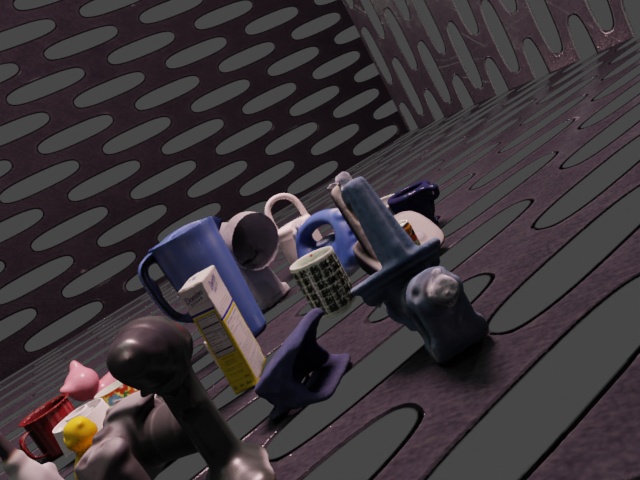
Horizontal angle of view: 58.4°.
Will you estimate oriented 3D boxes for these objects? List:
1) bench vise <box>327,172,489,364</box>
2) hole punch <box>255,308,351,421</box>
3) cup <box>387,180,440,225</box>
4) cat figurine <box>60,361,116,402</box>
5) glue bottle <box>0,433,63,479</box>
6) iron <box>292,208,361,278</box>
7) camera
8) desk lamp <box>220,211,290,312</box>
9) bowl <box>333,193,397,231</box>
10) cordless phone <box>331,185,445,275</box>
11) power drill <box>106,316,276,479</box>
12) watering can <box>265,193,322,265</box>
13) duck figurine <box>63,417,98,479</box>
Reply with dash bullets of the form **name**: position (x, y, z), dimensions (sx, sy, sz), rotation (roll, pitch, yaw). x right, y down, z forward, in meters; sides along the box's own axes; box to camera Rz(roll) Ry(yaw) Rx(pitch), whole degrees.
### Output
- **bench vise**: position (0.097, 0.014, 0.641), dimensions (0.122, 0.220, 0.207), rotation (-34, 11, -26)
- **hole punch**: position (-0.031, 0.149, 0.701), dimensions (0.101, 0.091, 0.109), rotation (-25, 11, 25)
- **cup**: position (0.199, -0.060, 1.111), dimensions (0.092, 0.095, 0.117), rotation (-36, 12, -36)
- **cat figurine**: position (-0.442, 0.280, 1.129), dimensions (0.128, 0.118, 0.067), rotation (-36, 12, -34)
- **glue bottle**: position (-0.276, 0.262, 0.574), dimensions (0.037, 0.173, 0.078), rotation (-29, 10, 3)
- **iron**: position (0.011, 0.004, 1.182), dimensions (0.257, 0.141, 0.119), rotation (-18, 14, 48)
- **camera**: position (-0.206, 0.240, 0.703), dimensions (0.136, 0.101, 0.143), rotation (-25, 11, 25)
- **desk lamp**: position (-0.159, 0.048, 1.232), dimensions (0.118, 0.213, 0.202), rotation (-36, 12, -35)
- **bowl**: position (0.119, -0.033, 1.268), dimensions (0.167, 0.075, 0.167), rotation (-28, 10, 6)
- **cordless phone**: position (0.108, -0.031, 0.952), dimensions (0.148, 0.185, 0.094), rotation (-34, 11, -29)
- **power drill**: position (-0.129, 0.162, 0.560), dimensions (0.076, 0.208, 0.229), rotation (-31, 10, -11)
- **watering can**: position (-0.055, -0.022, 1.348), dimensions (0.101, 0.194, 0.172), rotation (-35, 11, -31)
- **duck figurine**: position (-0.333, 0.296, 0.829), dimensions (0.104, 0.086, 0.078), rotation (-21, 13, 39)
